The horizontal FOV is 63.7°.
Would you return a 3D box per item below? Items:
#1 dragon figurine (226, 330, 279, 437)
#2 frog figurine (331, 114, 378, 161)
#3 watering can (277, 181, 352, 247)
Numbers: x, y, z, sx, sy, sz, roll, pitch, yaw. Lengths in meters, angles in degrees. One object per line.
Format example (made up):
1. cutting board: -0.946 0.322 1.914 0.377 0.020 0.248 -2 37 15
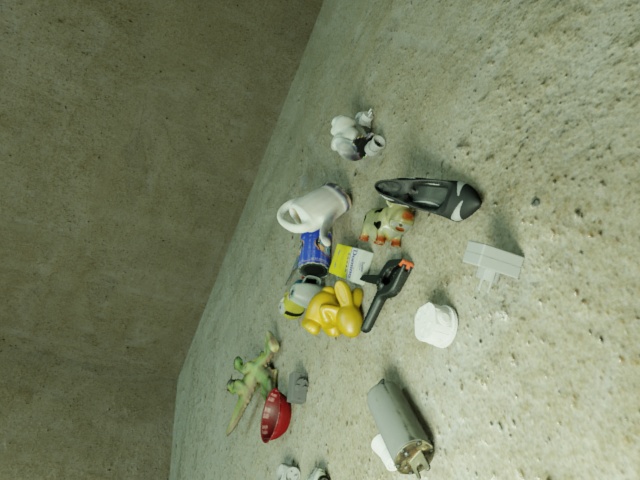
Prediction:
1. dragon figurine: -0.231 0.524 1.833 0.121 0.413 0.242 18 -10 -27
2. frog figurine: 0.085 -0.321 1.615 0.139 0.120 0.161 -34 50 -27
3. watering can: 0.005 -0.080 1.595 0.226 0.102 0.351 -32 32 -19
